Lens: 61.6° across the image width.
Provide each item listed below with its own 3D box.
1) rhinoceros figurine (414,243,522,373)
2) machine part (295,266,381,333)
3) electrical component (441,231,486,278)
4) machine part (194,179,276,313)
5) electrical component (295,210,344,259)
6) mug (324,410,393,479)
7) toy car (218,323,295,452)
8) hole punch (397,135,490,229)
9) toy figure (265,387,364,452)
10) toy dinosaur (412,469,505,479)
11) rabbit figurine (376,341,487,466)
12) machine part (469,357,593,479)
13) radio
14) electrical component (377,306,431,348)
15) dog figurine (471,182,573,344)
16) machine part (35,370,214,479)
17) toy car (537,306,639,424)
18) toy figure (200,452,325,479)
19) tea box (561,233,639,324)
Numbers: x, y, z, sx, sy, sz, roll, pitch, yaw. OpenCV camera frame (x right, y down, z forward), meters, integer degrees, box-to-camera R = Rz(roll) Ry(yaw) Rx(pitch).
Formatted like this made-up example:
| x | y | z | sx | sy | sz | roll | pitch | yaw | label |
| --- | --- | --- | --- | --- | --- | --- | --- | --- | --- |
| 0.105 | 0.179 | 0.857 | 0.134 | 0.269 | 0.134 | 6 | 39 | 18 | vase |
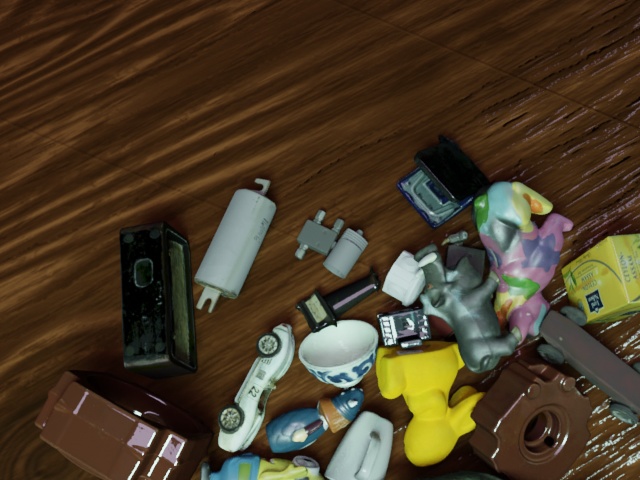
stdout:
| x | y | z | sx | sy | sz | roll | pitch | yaw | label |
| --- | --- | --- | --- | --- | --- | --- | --- | --- | --- |
| 0.200 | 0.091 | 0.757 | 0.112 | 0.073 | 0.190 | -24 | 73 | -2 | rhinoceros figurine |
| 0.035 | 0.092 | 0.851 | 0.139 | 0.039 | 0.084 | -30 | 37 | -10 | machine part |
| 0.228 | 0.039 | 0.867 | 0.078 | 0.045 | 0.102 | 14 | 73 | 10 | electrical component |
| -0.137 | 0.005 | 0.884 | 0.079 | 0.079 | 0.243 | 20 | 73 | 10 | machine part |
| -0.002 | -0.003 | 0.907 | 0.063 | 0.021 | 0.094 | 27 | 74 | 11 | electrical component |
| 0.063 | 0.297 | 0.760 | 0.081 | 0.109 | 0.107 | 21 | 63 | 9 | mug |
| -0.091 | 0.219 | 0.809 | 0.056 | 0.073 | 0.201 | 24 | 74 | 14 | toy car |
| 0.206 | -0.094 | 0.903 | 0.116 | 0.092 | 0.142 | -24 | 66 | -35 | hole punch |
| -0.003 | 0.264 | 0.795 | 0.154 | 0.057 | 0.064 | -21 | 38 | -3 | toy figure |
| 0.220 | 0.369 | 0.675 | 0.405 | 0.131 | 0.192 | 33 | 73 | 4 | toy dinosaur |
| 0.161 | 0.237 | 0.783 | 0.162 | 0.122 | 0.173 | -3 | 84 | -7 | rabbit figurine |
| 0.293 | 0.255 | 0.737 | 0.179 | 0.056 | 0.179 | -4 | 103 | -20 | machine part |
| -0.249 | 0.091 | 0.832 | 0.073 | 0.131 | 0.229 | -11 | 71 | 2 | radio |
| 0.124 | 0.130 | 0.799 | 0.075 | 0.119 | 0.047 | -12 | 84 | 6 | electrical component |
| 0.287 | 0.044 | 0.812 | 0.191 | 0.108 | 0.219 | 30 | 73 | -25 | dog figurine |
| -0.262 | 0.260 | 0.737 | 0.201 | 0.201 | 0.087 | 25 | 76 | 11 | machine part |
| 0.406 | 0.181 | 0.791 | 0.202 | 0.053 | 0.089 | 37 | 75 | 2 | toy car |
| -0.080 | 0.350 | 0.761 | 0.180 | 0.082 | 0.089 | 1 | 90 | -3 | toy figure |
| 0.425 | 0.061 | 0.782 | 0.068 | 0.169 | 0.098 | -5 | 70 | 0 | tea box |
